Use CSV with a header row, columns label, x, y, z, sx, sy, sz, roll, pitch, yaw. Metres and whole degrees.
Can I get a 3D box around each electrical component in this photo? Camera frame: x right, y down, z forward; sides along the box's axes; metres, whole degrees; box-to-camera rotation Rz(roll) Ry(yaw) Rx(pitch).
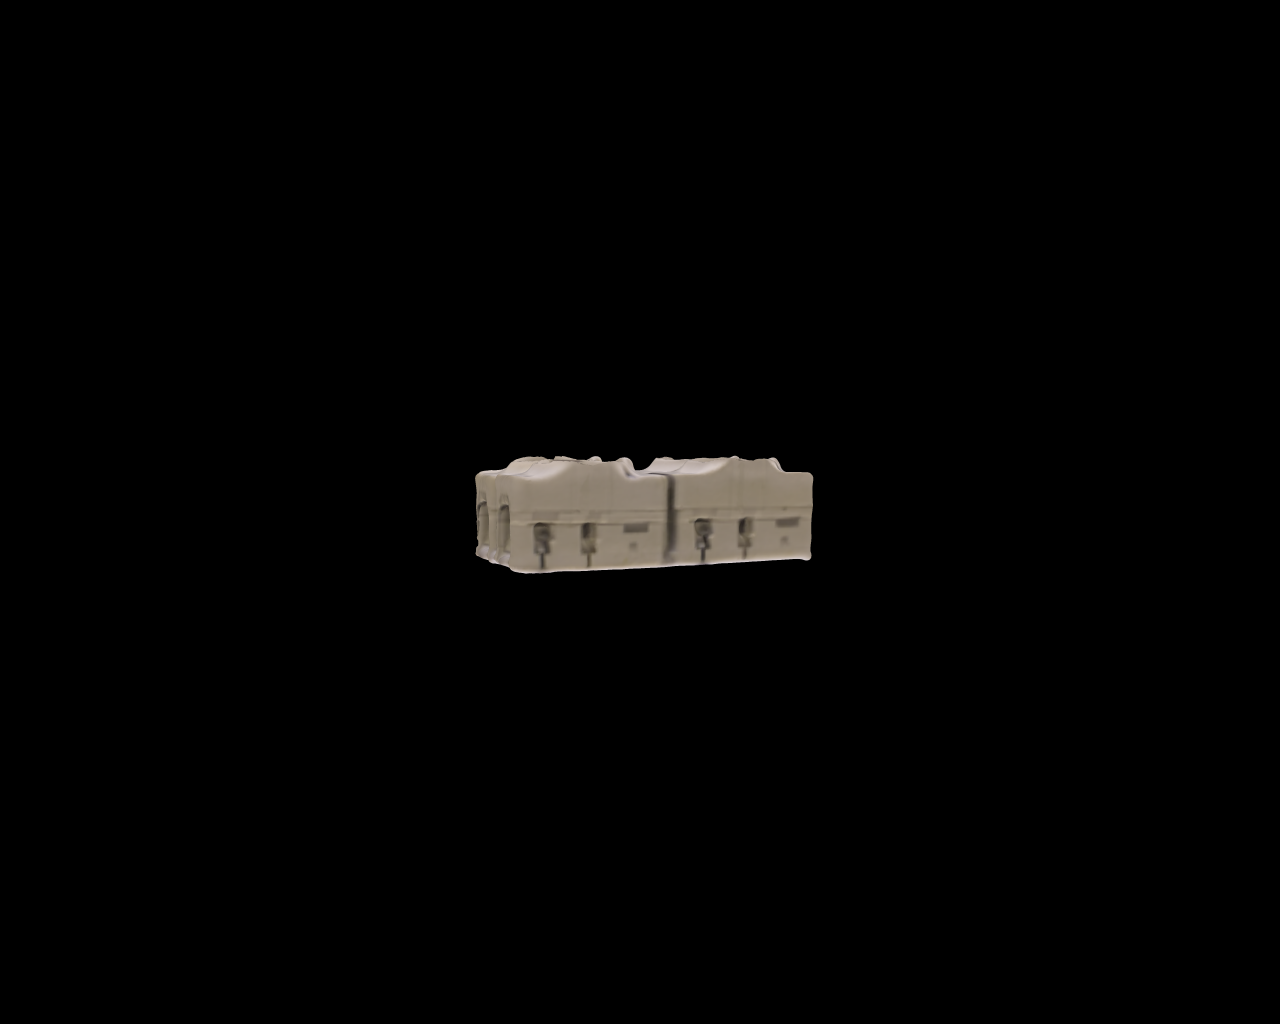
label,x,y,z,sx,sy,sz,roll,pitch,yaw
electrical component,0.001,-0.003,0.650,0.186,0.060,0.105,-1,4,-20
